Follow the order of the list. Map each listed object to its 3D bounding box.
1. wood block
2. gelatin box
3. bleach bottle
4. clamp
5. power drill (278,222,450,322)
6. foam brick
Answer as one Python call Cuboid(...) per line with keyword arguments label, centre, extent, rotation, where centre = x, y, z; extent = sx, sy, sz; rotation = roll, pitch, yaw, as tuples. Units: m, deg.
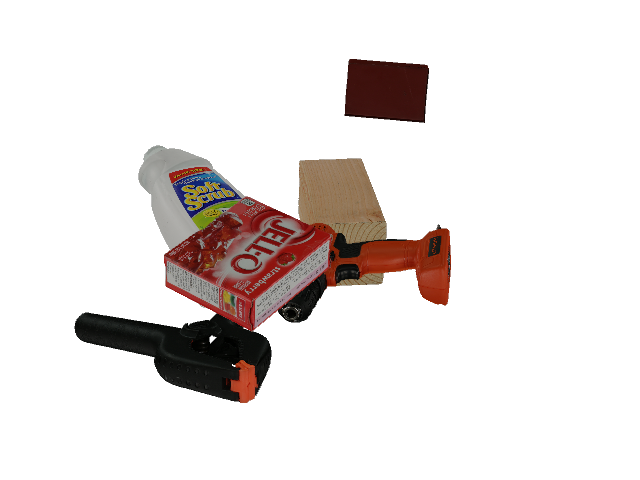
Cuboid(label="wood block", centre=(0.025, -0.028, 1.410), extent=(0.090, 0.090, 0.206), rotation=(-2, 27, -6))
Cuboid(label="gelatin box", centre=(-0.046, 0.012, 0.694), extent=(0.073, 0.030, 0.089), rotation=(25, 42, 27))
Cuboid(label="bleach bottle", centre=(-0.126, -0.029, 1.066), extent=(0.102, 0.068, 0.251), rotation=(-10, 34, -28))
Cuboid(label="clamp", centre=(-0.093, 0.084, 0.892), extent=(0.164, 0.036, 0.210), rotation=(-10, 16, -32))
Cuboid(label="power drill", centre=(0.050, 0.035, 1.198), extent=(0.188, 0.057, 0.184), rotation=(1, 29, 11))
Cuboid(label="foam brick", centre=(0.063, -0.142, 1.013), extent=(0.078, 0.051, 0.053), rotation=(5, 14, 3))
